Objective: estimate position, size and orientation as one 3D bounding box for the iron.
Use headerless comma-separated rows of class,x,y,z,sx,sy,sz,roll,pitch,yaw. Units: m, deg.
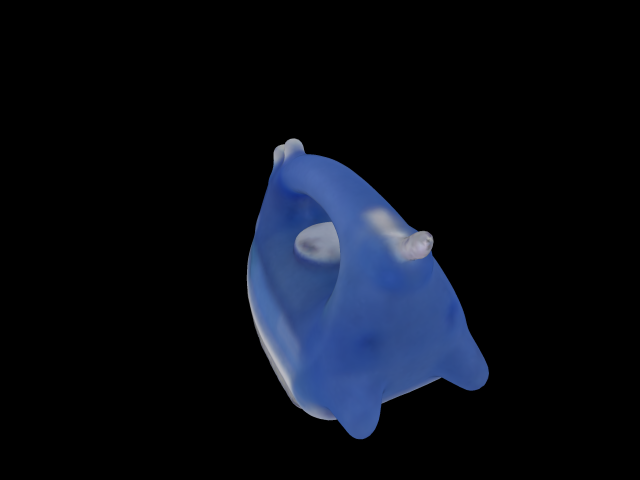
iron,0.004,0.001,0.400,0.119,0.141,0.257,-16,37,-22
